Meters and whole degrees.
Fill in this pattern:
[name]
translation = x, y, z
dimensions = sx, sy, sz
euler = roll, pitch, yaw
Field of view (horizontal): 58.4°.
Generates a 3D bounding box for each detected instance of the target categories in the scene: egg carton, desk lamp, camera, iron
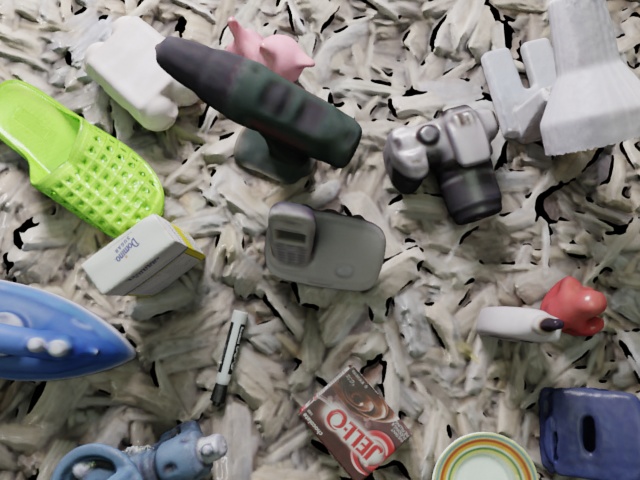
[egg carton]
translation = -0.228, -0.218, 0.749
dimensions = 0.150, 0.069, 0.107
euler = 41, 83, 5
[desk lamp]
translation = 0.288, -0.183, 0.681
dimensions = 0.118, 0.213, 0.203
euler = -15, 82, -3
[camera]
translation = 0.167, -0.088, 0.722
dimensions = 0.143, 0.101, 0.137
euler = -16, 82, -3
[iron]
translation = -0.357, 0.109, 0.661
dimensions = 0.258, 0.141, 0.119
euler = 10, 81, 1

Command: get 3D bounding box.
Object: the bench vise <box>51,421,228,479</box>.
[bench vise]
translation = -0.211, 0.254, 0.602
dimensions = 0.207, 0.220, 0.121
euler = -41, 84, -6

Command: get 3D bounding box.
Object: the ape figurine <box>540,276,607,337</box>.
[ape figurine]
translation = 0.318, 0.082, 0.703
dimensions = 0.076, 0.092, 0.078
euler = -9, 82, -2

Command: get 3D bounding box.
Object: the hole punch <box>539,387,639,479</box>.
[hole punch]
translation = 0.320, 0.232, 0.681
dimensions = 0.101, 0.091, 0.109
euler = 2, 81, -1

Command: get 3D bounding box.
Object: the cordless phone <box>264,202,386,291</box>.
[cordless phone]
translation = 0.006, 0.002, 0.662
dimensions = 0.147, 0.185, 0.094
euler = 7, 81, 0

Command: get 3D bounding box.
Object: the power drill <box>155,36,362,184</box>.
[power drill]
translation = -0.065, -0.138, 0.670
dimensions = 0.229, 0.208, 0.076
euler = 22, 82, 2

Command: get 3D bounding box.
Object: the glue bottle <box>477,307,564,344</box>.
[glue bottle]
translation = 0.240, 0.099, 0.658
dimensions = 0.078, 0.173, 0.037
euler = 11, 81, 1

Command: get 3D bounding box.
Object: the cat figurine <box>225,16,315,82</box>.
[cat figurine]
translation = -0.069, -0.237, 0.731
dimensions = 0.128, 0.118, 0.067
euler = 41, 83, 5
